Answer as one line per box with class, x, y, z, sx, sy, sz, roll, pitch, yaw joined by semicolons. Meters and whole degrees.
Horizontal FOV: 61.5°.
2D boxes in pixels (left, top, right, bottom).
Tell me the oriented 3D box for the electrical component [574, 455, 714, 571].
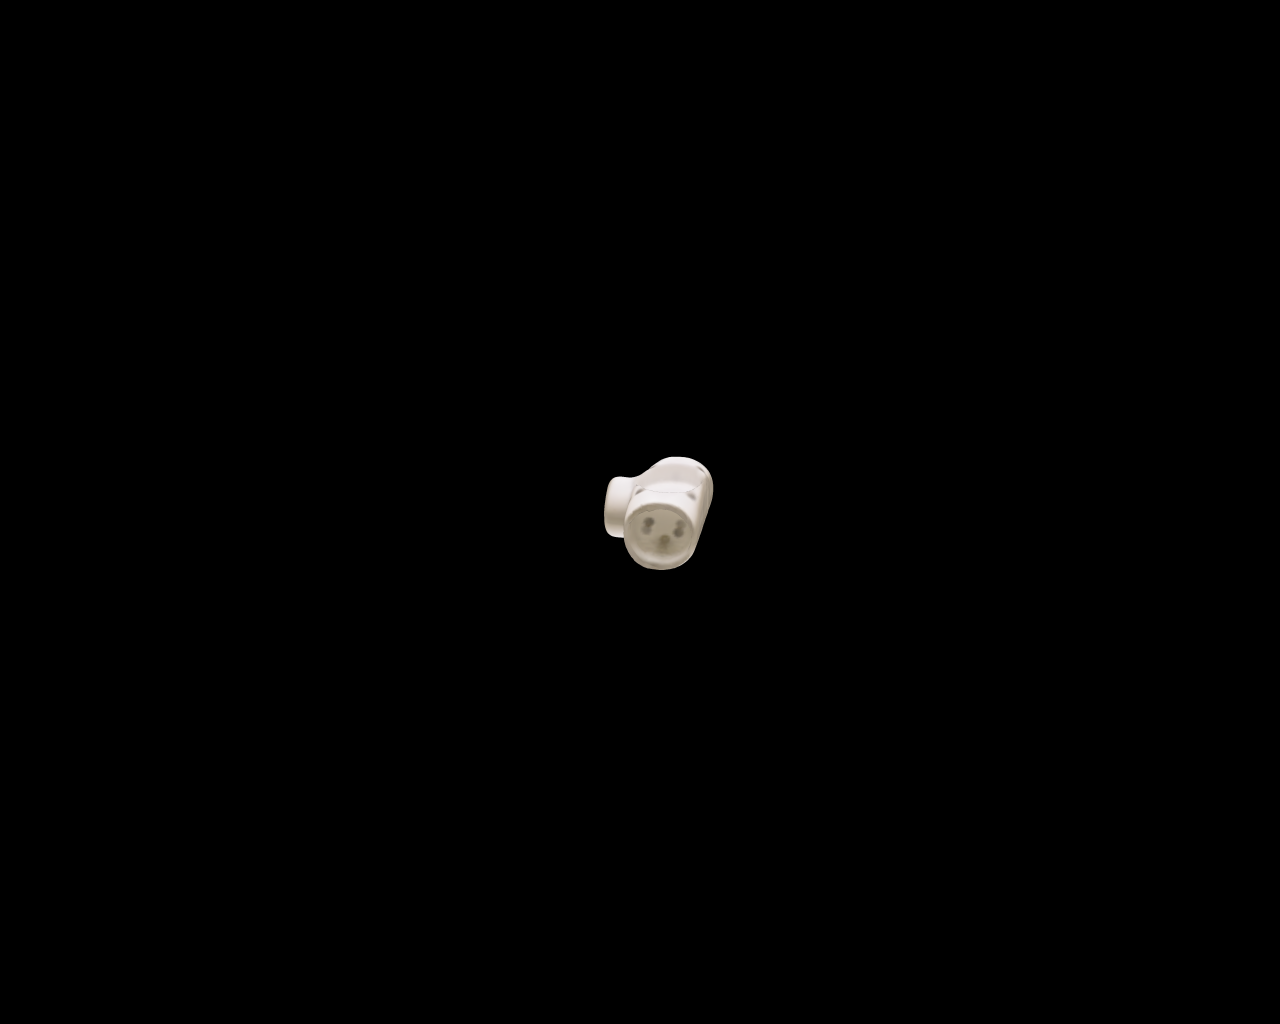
electrical component;0.001;-0.003;0.650;0.079;0.044;0.077;5;25;10
